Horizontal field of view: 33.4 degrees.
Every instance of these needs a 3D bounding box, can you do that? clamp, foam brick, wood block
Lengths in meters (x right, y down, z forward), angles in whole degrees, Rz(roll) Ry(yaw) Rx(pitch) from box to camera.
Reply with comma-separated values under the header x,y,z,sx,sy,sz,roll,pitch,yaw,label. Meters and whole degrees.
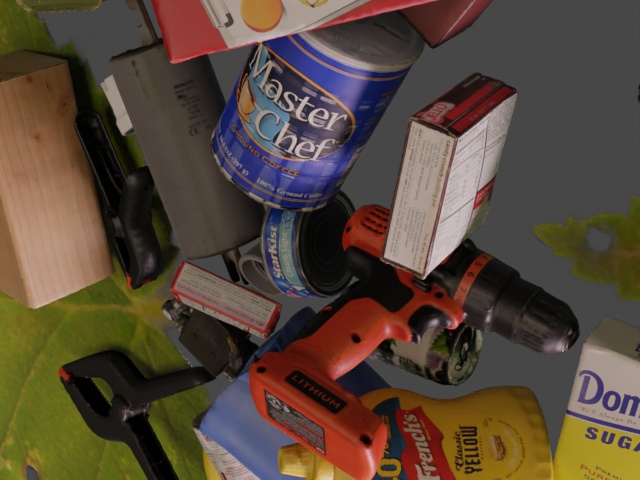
x,y,z,sx,sy,sz,roll,pitch,yaw,label
-0.164,-0.021,0.926,0.120,0.039,0.171,44,152,51,clamp
0.071,-0.169,0.666,0.078,0.052,0.051,47,134,6,foam brick
-0.182,0.160,1.057,0.210,0.036,0.165,31,115,32,clamp
-0.264,-0.056,0.962,0.091,0.090,0.206,21,127,46,wood block

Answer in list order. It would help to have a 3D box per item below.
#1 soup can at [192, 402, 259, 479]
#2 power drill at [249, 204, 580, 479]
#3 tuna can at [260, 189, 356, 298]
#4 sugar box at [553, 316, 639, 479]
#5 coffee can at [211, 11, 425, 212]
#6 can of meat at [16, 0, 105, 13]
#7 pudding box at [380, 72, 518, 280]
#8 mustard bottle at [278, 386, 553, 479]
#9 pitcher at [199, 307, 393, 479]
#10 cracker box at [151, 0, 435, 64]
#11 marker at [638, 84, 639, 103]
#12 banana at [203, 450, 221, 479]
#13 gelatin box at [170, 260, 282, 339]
x,y,z,sx,sy,sz,roll,pitch,yaw,label
-0.064,0.194,0.967,0.069,0.068,0.102,-21,100,44,soup can
0.058,0.071,0.722,0.185,0.187,0.057,27,145,26,power drill
-0.005,0.001,0.800,0.034,0.086,0.086,1,115,36,tuna can
0.213,0.148,0.735,0.093,0.048,0.176,23,127,28,sugar box
-0.005,-0.103,0.729,0.103,0.102,0.140,42,133,12,coffee can
-0.176,-0.213,0.817,0.102,0.083,0.057,6,118,36,can of meat
0.084,-0.043,0.700,0.039,0.089,0.113,26,128,25,pudding box
0.065,0.152,0.752,0.058,0.191,0.096,125,143,-66,mustard bottle
0.033,0.180,0.854,0.243,0.149,0.145,41,118,9,pitcher
0.002,-0.205,0.589,0.214,0.072,0.164,-11,107,12,cracker box
0.224,-0.113,0.597,0.020,0.020,0.121,50,134,5,marker
-0.054,0.272,1.030,0.198,0.037,0.070,45,115,7,banana
-0.076,0.050,0.876,0.089,0.030,0.073,24,171,1,gelatin box
